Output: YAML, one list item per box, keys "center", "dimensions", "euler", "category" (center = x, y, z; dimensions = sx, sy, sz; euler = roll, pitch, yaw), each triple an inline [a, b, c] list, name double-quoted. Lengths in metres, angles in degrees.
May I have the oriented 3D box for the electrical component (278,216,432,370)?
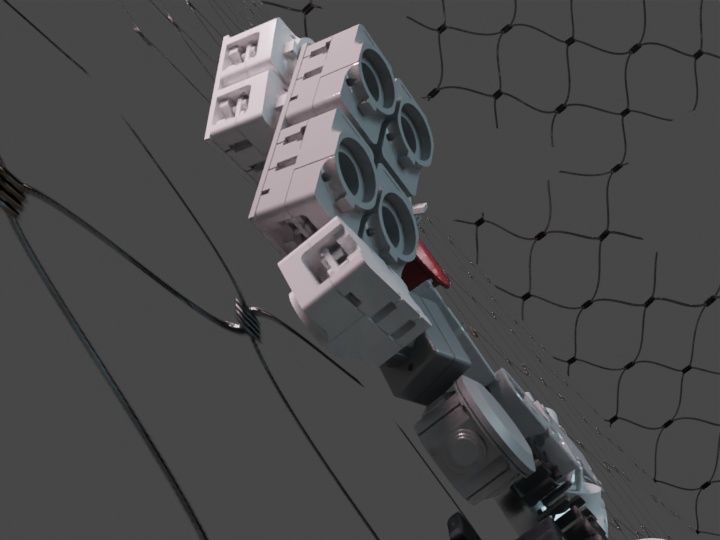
- center: [-0.006, 0.018, 0.672]
  dimensions: [0.089, 0.056, 0.050]
  euler: [43, 12, -48]
  category: "electrical component"

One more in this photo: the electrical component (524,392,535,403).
- center: [0.173, 0.158, 1.137]
  dimensions: [0.046, 0.040, 0.040]
  euler: [60, 10, 19]
  category: "electrical component"

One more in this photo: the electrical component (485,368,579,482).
- center: [0.122, 0.135, 0.862]
  dimensions: [0.095, 0.059, 0.053]
  euler: [49, 8, -19]
  category: "electrical component"

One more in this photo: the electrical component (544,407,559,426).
- center: [0.208, 0.190, 1.193]
  dimensions: [0.044, 0.044, 0.065]
  euler: [47, 14, -33]
  category: "electrical component"

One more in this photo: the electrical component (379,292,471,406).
- center: [0.026, 0.050, 0.748]
  dimensions: [0.077, 0.047, 0.065]
  euler: [22, 28, -40]
  category: "electrical component"

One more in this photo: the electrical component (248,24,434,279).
- center: [-0.005, -0.077, 0.768]
  dimensions: [0.105, 0.060, 0.186]
  euler: [50, 36, -35]
  category: "electrical component"

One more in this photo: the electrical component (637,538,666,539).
- center: [0.193, 0.227, 0.695]
  dimensions: [0.060, 0.108, 0.108]
  euler: [36, 16, -41]
  category: "electrical component"

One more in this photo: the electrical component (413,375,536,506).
- center: [0.078, 0.115, 0.728]
  dimensions: [0.080, 0.051, 0.080]
  euler: [50, 8, -9]
  category: "electrical component"

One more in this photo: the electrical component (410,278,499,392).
- center: [0.060, 0.066, 0.842]
  dimensions: [0.096, 0.061, 0.061]
  euler: [53, 3, -47]
  category: "electrical component"

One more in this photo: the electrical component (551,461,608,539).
- center: [0.177, 0.196, 0.874]
  dimensions: [0.077, 0.044, 0.079]
  euler: [-28, 119, -82]
  category: "electrical component"

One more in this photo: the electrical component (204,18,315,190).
- center: [-0.036, -0.098, 0.859]
  dimensions: [0.186, 0.060, 0.105]
  euler: [44, 40, -44]
  category: "electrical component"

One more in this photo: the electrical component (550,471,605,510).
- center: [0.191, 0.208, 0.984]
  dimensions: [0.055, 0.045, 0.045]
  euler: [48, 8, -23]
  category: "electrical component"

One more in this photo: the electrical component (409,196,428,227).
- center: [0.035, -0.049, 1.168]
  dimensions: [0.121, 0.079, 0.063]
  euler: [-47, 128, -82]
  category: "electrical component"

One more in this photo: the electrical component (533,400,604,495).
- center: [0.191, 0.187, 1.067]
  dimensions: [0.099, 0.048, 0.099]
  euler: [49, 8, -16]
  category: "electrical component"
